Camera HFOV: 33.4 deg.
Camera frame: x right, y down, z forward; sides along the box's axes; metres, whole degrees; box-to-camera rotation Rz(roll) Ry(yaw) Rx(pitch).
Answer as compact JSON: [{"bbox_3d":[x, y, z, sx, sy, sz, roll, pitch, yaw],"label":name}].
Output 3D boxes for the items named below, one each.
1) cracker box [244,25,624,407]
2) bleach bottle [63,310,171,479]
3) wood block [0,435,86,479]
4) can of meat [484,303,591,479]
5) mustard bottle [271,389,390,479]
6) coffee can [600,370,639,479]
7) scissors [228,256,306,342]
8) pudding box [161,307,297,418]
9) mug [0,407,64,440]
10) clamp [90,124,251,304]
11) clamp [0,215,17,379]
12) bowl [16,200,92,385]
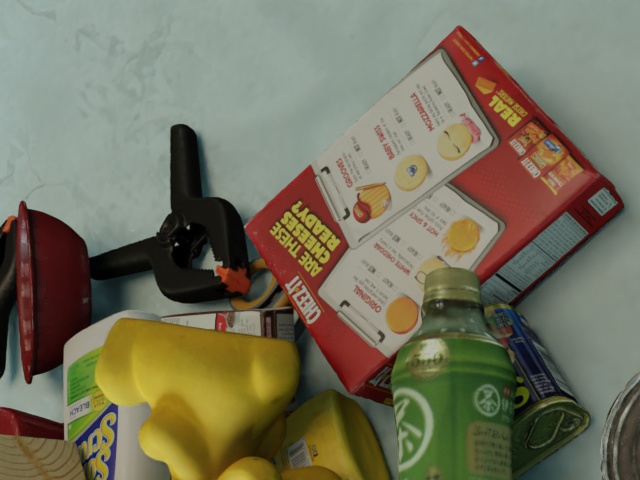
[{"bbox_3d":[0.073,-0.015,0.736,0.214,0.072,0.164,-43,55,13],"label":"cracker box"},{"bbox_3d":[-0.154,0.188,0.832,0.103,0.068,0.251,-27,56,32],"label":"bleach bottle"},{"bbox_3d":[-0.257,0.254,0.818,0.206,0.090,0.091,-59,39,25],"label":"wood block"},{"bbox_3d":[0.104,0.102,0.672,0.102,0.057,0.084,-40,47,17],"label":"can of meat"},{"bbox_3d":[-0.043,0.191,0.744,0.192,0.058,0.096,-36,49,20],"label":"mustard bottle"},{"bbox_3d":[0.212,0.119,0.519,0.103,0.140,0.103,-18,58,31],"label":"coffee can"},{"bbox_3d":[-0.006,0.001,0.837,0.096,0.016,0.202,32,90,43],"label":"scissors"},{"bbox_3d":[-0.071,0.098,0.811,0.114,0.039,0.090,-7,83,39],"label":"pudding box"},{"bbox_3d":[-0.256,0.195,0.897,0.117,0.081,0.093,-40,49,16],"label":"mug"},{"bbox_3d":[-0.115,-0.013,0.912,0.210,0.036,0.164,24,84,50],"label":"clamp"},{"bbox_3d":[-0.333,0.060,1.056,0.120,0.039,0.171,-3,61,32],"label":"clamp"},{"bbox_3d":[-0.235,0.045,0.942,0.162,0.055,0.162,178,90,-71],"label":"bowl"}]
